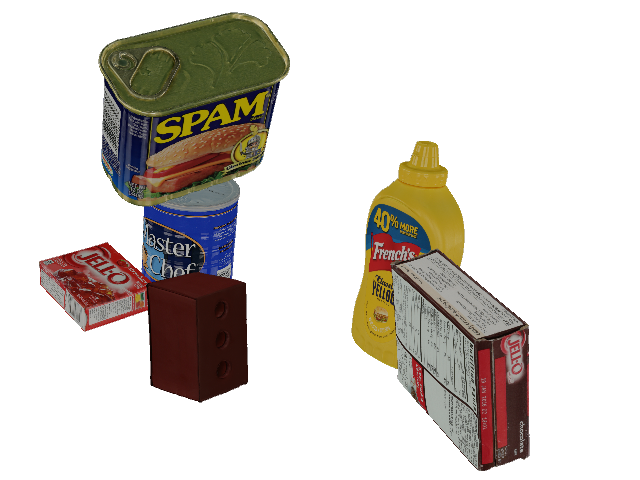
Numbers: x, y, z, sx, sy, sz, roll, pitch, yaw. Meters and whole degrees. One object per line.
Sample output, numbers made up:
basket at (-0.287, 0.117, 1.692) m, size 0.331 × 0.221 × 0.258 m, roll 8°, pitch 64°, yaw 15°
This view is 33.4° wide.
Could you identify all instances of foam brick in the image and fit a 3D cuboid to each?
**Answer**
foam brick at (-0.087, 0.067, 0.762) m, size 0.051 × 0.078 × 0.052 m, roll 10°, pitch 17°, yaw 39°

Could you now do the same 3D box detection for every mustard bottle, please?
mustard bottle at (0.078, 0.010, 0.909) m, size 0.058 × 0.192 × 0.096 m, roll -6°, pitch 22°, yaw -37°

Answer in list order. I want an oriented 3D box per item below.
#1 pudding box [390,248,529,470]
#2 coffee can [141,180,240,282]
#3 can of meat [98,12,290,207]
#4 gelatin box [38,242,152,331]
pudding box at (0.082, 0.068, 0.638) m, size 0.039 × 0.090 × 0.114 m, roll -14°, pitch 27°, yaw -19°
coffee can at (-0.144, 0.004, 1.168) m, size 0.103 × 0.140 × 0.103 m, roll 5°, pitch 26°, yaw -3°
can of meat at (-0.075, -0.073, 0.609) m, size 0.102 × 0.057 × 0.084 m, roll -20°, pitch -30°, yaw -26°
gelatin box at (-0.206, 0.040, 0.981) m, size 0.073 × 0.030 × 0.089 m, roll -18°, pitch 40°, yaw -36°
